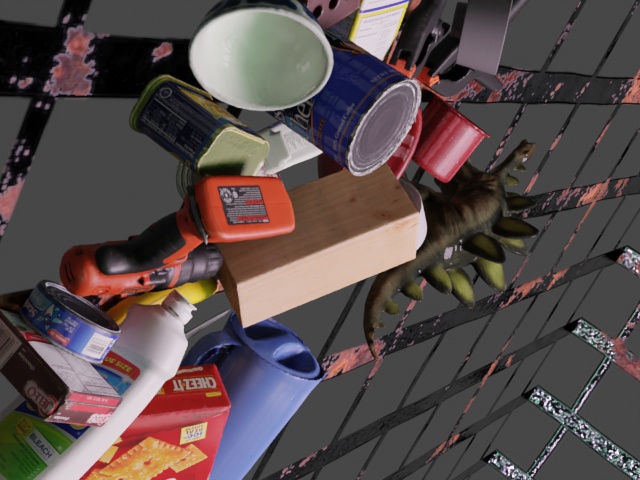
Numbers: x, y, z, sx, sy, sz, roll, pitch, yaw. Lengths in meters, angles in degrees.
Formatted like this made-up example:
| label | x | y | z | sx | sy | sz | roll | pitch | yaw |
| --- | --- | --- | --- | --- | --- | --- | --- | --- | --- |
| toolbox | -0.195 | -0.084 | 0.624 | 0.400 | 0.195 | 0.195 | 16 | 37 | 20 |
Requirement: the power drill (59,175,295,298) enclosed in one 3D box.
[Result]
| label | x | y | z | sx | sy | sz | roll | pitch | yaw |
| --- | --- | --- | --- | --- | --- | --- | --- | --- | --- |
| power drill | -0.113 | 0.002 | 0.958 | 0.188 | 0.057 | 0.184 | -27 | 168 | 38 |

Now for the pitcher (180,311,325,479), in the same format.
| label | x | y | z | sx | sy | sz | roll | pitch | yaw |
| --- | --- | --- | --- | --- | --- | --- | --- | --- | --- |
| pitcher | -0.119 | 0.212 | 1.286 | 0.243 | 0.149 | 0.145 | -56 | -179 | 14 |

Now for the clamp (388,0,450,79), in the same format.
| label | x | y | z | sx | sy | sz | roll | pitch | yaw |
| --- | --- | --- | --- | --- | --- | --- | --- | --- | --- |
| clamp | 0.115 | -0.239 | 1.145 | 0.171 | 0.039 | 0.120 | -61 | 160 | -46 |

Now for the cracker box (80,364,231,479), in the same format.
| label | x | y | z | sx | sy | sz | roll | pitch | yaw |
| --- | --- | --- | --- | --- | --- | --- | --- | --- | --- |
| cracker box | -0.199 | 0.233 | 1.137 | 0.164 | 0.072 | 0.214 | -2 | 130 | -25 |

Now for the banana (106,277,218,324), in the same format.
| label | x | y | z | sx | sy | sz | roll | pitch | yaw |
| --- | --- | --- | --- | --- | --- | --- | --- | --- | --- |
| banana | -0.173 | 0.071 | 1.090 | 0.197 | 0.037 | 0.070 | -32 | 168 | -37 |

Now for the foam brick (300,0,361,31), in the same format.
| label | x | y | z | sx | sy | sz | roll | pitch | yaw |
| --- | --- | --- | --- | --- | --- | --- | --- | --- | --- |
| foam brick | -0.005 | -0.225 | 0.962 | 0.078 | 0.051 | 0.053 | -38 | 152 | -31 |

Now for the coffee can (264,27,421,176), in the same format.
| label | x | y | z | sx | sy | sz | roll | pitch | yaw |
| --- | --- | --- | --- | --- | --- | --- | --- | --- | --- |
| coffee can | 0.008 | -0.139 | 0.995 | 0.102 | 0.140 | 0.103 | -41 | 154 | -26 |

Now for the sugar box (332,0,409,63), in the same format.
| label | x | y | z | sx | sy | sz | roll | pitch | yaw |
| --- | --- | --- | --- | --- | --- | --- | --- | --- | --- |
| sugar box | 0.043 | -0.221 | 1.068 | 0.093 | 0.048 | 0.176 | -27 | 142 | -49 |

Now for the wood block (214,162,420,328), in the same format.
| label | x | y | z | sx | sy | sz | roll | pitch | yaw |
| --- | --- | --- | --- | --- | --- | --- | --- | --- | --- |
| wood block | -0.008 | 0.001 | 1.136 | 0.206 | 0.090 | 0.091 | -22 | 147 | -12 |

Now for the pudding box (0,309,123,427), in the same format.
| label | x | y | z | sx | sy | sz | roll | pitch | yaw |
| --- | --- | --- | --- | --- | --- | --- | --- | --- | --- |
| pudding box | -0.236 | 0.112 | 0.926 | 0.039 | 0.114 | 0.090 | -48 | 156 | 3 |

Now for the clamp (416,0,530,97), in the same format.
| label | x | y | z | sx | sy | sz | roll | pitch | yaw |
| --- | --- | --- | --- | --- | --- | --- | --- | --- | --- |
| clamp | 0.191 | -0.226 | 1.343 | 0.209 | 0.036 | 0.165 | -34 | 148 | -34 |

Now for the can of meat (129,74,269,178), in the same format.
| label | x | y | z | sx | sy | sz | roll | pitch | yaw |
| --- | --- | --- | --- | --- | --- | --- | --- | --- | --- |
| can of meat | -0.102 | -0.092 | 0.929 | 0.057 | 0.084 | 0.102 | -57 | 157 | 9 |

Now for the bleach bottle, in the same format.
| label | x | y | z | sx | sy | sz | roll | pitch | yaw |
| --- | --- | --- | --- | --- | --- | --- | --- | --- | --- |
| bleach bottle | -0.217 | 0.142 | 0.997 | 0.251 | 0.103 | 0.068 | -47 | 160 | -5 |

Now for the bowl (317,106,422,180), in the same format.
| label | x | y | z | sx | sy | sz | roll | pitch | yaw |
| --- | --- | --- | --- | --- | --- | --- | --- | --- | --- |
| bowl | 0.047 | -0.101 | 1.228 | 0.162 | 0.055 | 0.162 | -41 | 154 | -26 |

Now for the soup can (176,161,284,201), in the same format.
| label | x | y | z | sx | sy | sz | roll | pitch | yaw |
| --- | --- | --- | --- | --- | --- | --- | --- | --- | --- |
| soup can | -0.086 | -0.053 | 1.033 | 0.068 | 0.069 | 0.102 | -56 | 156 | 6 |

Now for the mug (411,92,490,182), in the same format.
| label | x | y | z | sx | sy | sz | roll | pitch | yaw |
| --- | --- | --- | --- | --- | --- | --- | --- | --- | --- |
| mug | 0.153 | -0.131 | 1.362 | 0.081 | 0.093 | 0.117 | -53 | -166 | 11 |

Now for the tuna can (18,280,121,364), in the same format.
| label | x | y | z | sx | sy | sz | roll | pitch | yaw |
| --- | --- | --- | --- | --- | --- | --- | --- | --- | --- |
| tuna can | -0.218 | 0.071 | 0.937 | 0.034 | 0.086 | 0.086 | -56 | 157 | 1 |

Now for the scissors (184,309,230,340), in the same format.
| label | x | y | z | sx | sy | sz | roll | pitch | yaw |
| --- | --- | --- | --- | --- | --- | --- | --- | --- | --- |
| scissors | -0.181 | 0.137 | 1.187 | 0.201 | 0.016 | 0.096 | -18 | 141 | -53 |
